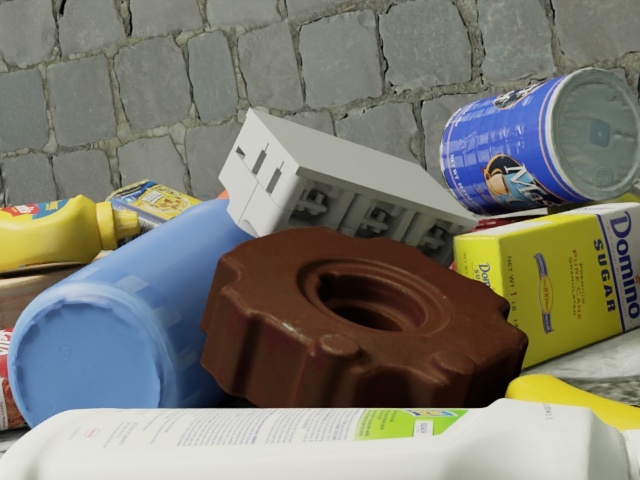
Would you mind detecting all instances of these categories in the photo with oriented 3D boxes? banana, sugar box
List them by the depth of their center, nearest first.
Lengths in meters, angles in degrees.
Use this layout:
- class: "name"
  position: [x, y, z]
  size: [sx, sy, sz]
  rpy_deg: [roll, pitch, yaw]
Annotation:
- class: "banana"
  position: [0.132, 0.086, 0.489]
  size: [0.069, 0.037, 0.198]
  rpy_deg: [-9, 6, -12]
- class: "sugar box"
  position: [0.170, 0.029, 0.753]
  size: [0.175, 0.093, 0.048]
  rpy_deg: [-12, 8, -39]

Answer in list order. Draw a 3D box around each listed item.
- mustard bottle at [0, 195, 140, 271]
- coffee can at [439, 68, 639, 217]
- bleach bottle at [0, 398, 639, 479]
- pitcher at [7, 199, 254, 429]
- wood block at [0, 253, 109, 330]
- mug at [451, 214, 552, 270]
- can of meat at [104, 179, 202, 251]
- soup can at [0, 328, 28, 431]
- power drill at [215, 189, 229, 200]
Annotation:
- class: "mustard bottle"
  position: [-0.246, -0.003, 0.883]
  size: [0.191, 0.058, 0.096]
  rpy_deg: [-7, 7, -10]
- class: "coffee can"
  position: [0.180, -0.076, 0.875]
  size: [0.102, 0.103, 0.141]
  rpy_deg: [-10, 1, -30]
- class: "bleach bottle"
  position: [0.011, 0.097, 0.414]
  size: [0.251, 0.068, 0.102]
  rpy_deg: [-4, 6, 8]
- class: "pitcher"
  position: [-0.104, 0.061, 0.699]
  size: [0.145, 0.149, 0.242]
  rpy_deg: [10, 13, 14]
- class: "wood block"
  position: [-0.235, 0.068, 0.915]
  size: [0.091, 0.090, 0.205]
  rpy_deg: [-5, 5, 28]
- class: "mug"
  position: [0.150, 0.027, 0.872]
  size: [0.117, 0.081, 0.093]
  rpy_deg: [-11, 7, -41]
- class: "can of meat"
  position: [-0.142, -0.012, 0.960]
  size: [0.084, 0.057, 0.102]
  rpy_deg: [22, 18, 12]
- class: "soup can"
  position: [-0.237, 0.099, 0.703]
  size: [0.102, 0.068, 0.069]
  rpy_deg: [-10, 6, -21]
- class: "power drill"
  position: [-0.006, 0.001, 0.885]
  size: [0.184, 0.057, 0.188]
  rpy_deg: [-41, 47, -17]
